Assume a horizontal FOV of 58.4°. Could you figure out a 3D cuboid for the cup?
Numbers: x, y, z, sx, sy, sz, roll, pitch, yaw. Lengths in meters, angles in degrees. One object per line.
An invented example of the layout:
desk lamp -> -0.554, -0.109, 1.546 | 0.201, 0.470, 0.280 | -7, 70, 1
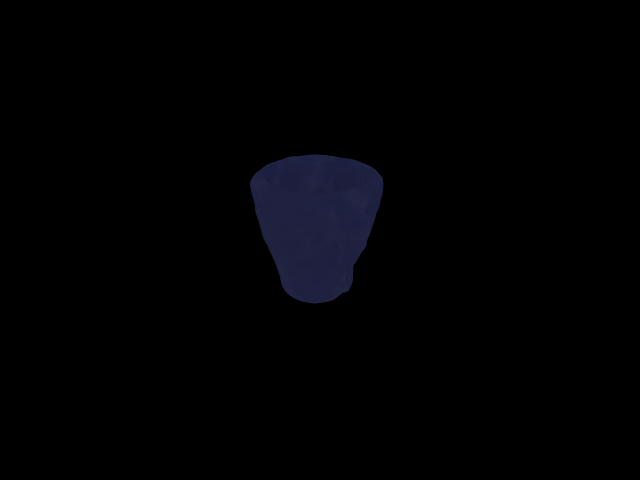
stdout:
cup -> 0.004, 0.001, 0.400 | 0.092, 0.095, 0.117 | -11, 29, -20
